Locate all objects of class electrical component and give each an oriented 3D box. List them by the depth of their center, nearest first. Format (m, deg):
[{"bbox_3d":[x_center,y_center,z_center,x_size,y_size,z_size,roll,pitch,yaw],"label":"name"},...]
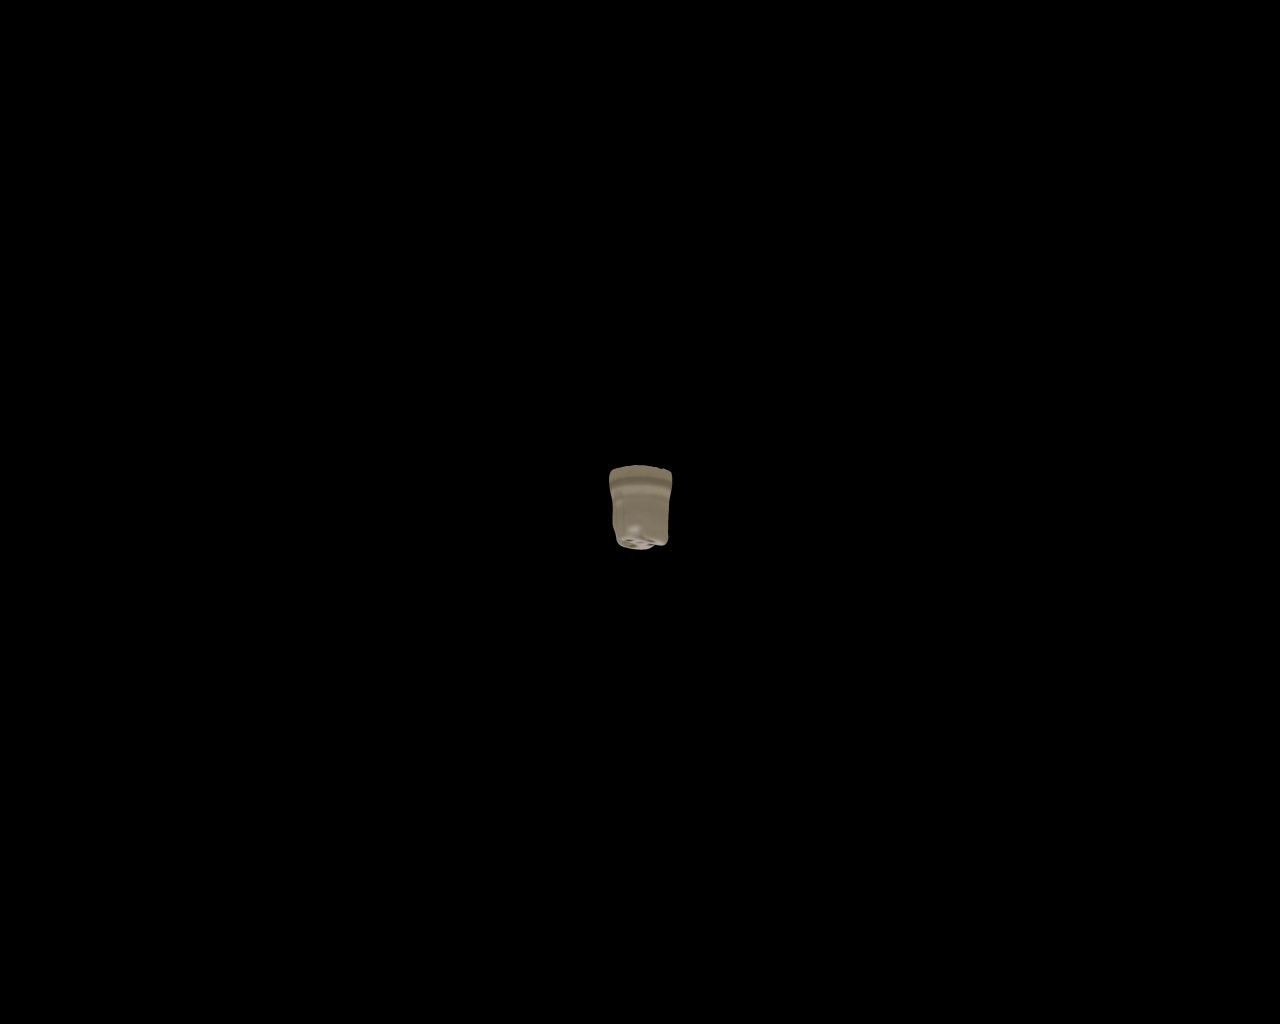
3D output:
[{"bbox_3d":[0.001,-0.003,0.650,0.040,0.046,0.040,0,-13,0],"label":"electrical component"}]
